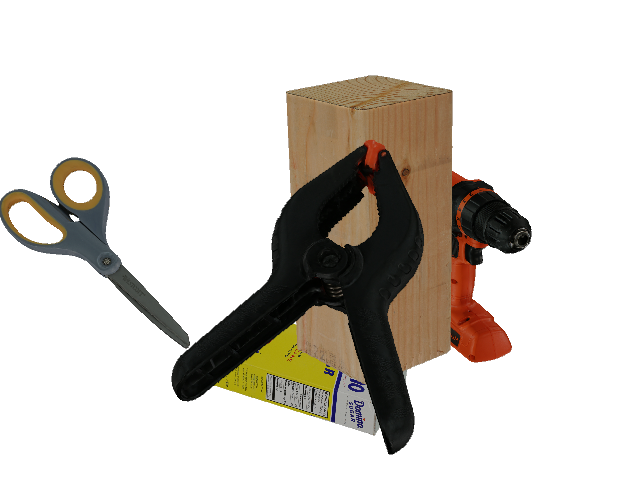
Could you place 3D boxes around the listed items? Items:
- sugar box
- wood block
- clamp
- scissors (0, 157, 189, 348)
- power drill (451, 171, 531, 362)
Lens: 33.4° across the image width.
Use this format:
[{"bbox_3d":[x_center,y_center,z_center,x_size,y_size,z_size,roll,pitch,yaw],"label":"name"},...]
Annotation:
[{"bbox_3d":[-0.012,0.126,1.044,0.176,0.048,0.093,11,28,20],"label":"sugar box"},{"bbox_3d":[0.039,-0.011,0.802,0.090,0.206,0.090,-16,24,-36],"label":"wood block"},{"bbox_3d":[0.014,0.026,0.538,0.120,0.171,0.039,22,-25,15],"label":"clamp"},{"bbox_3d":[-0.162,0.000,0.840,0.202,0.096,0.016,27,-22,16],"label":"scissors"},{"bbox_3d":[0.164,0.029,1.121,0.057,0.188,0.185,-12,25,-18],"label":"power drill"}]
